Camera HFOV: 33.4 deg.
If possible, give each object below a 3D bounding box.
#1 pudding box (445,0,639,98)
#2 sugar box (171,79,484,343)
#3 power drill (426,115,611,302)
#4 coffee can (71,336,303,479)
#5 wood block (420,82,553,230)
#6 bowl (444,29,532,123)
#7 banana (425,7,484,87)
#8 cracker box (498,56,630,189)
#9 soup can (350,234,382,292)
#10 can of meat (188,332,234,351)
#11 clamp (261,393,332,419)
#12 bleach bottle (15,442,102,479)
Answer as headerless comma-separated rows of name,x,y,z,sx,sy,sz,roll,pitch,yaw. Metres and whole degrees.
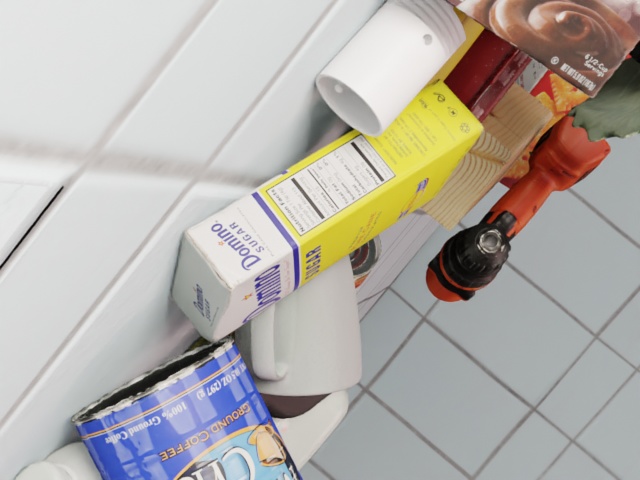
pudding box,0.110,-0.135,0.498,0.090,0.113,0.039,-53,-158,22
sugar box,0.003,-0.015,0.593,0.176,0.048,0.093,-36,168,-23
power drill,0.174,-0.027,0.953,0.187,0.057,0.184,-44,176,-12
coffee can,-0.064,0.140,0.608,0.103,0.140,0.103,-26,-178,1
wood block,0.135,-0.093,0.971,0.090,0.091,0.205,-53,172,25
bowl,0.112,-0.127,0.783,0.162,0.055,0.162,-49,173,-8
banana,0.073,-0.128,0.632,0.198,0.037,0.069,-51,-170,21
cracker box,0.244,-0.174,1.116,0.214,0.072,0.164,-53,-166,26
soup can,-0.005,0.025,0.809,0.068,0.068,0.102,-44,172,-40
can of meat,-0.083,0.113,0.827,0.102,0.057,0.084,-47,174,-24
clamp,-0.040,0.100,0.764,0.171,0.039,0.120,23,99,-51
bleach bottle,-0.122,0.177,0.707,0.102,0.068,0.250,-58,155,-11
